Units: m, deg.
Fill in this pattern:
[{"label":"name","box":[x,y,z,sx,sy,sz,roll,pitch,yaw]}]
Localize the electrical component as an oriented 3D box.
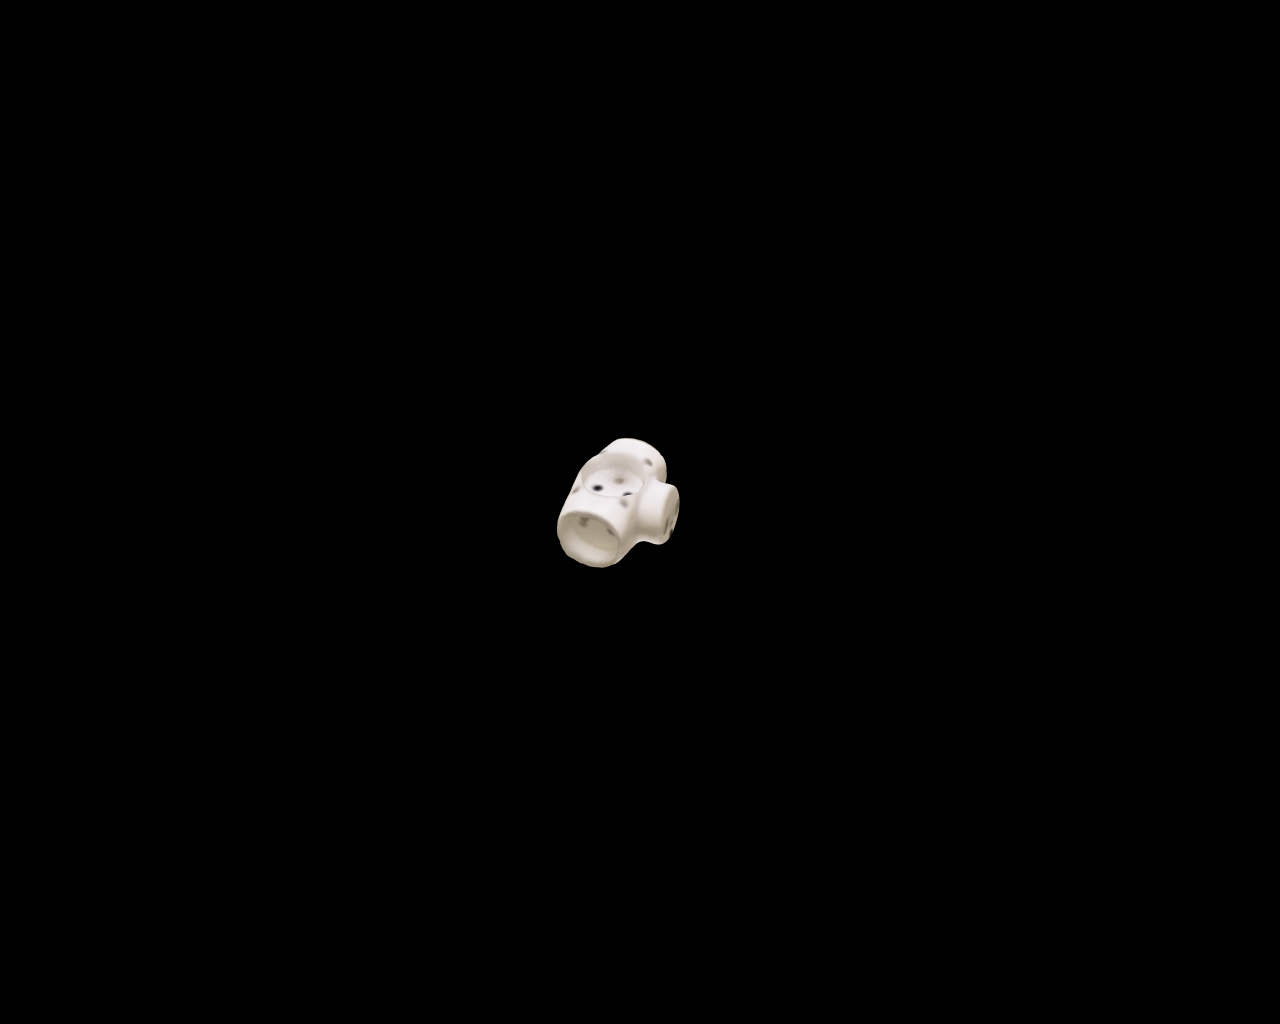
[{"label":"electrical component","box":[0.001,-0.003,0.650,0.079,0.044,0.077,14,42,16]}]
